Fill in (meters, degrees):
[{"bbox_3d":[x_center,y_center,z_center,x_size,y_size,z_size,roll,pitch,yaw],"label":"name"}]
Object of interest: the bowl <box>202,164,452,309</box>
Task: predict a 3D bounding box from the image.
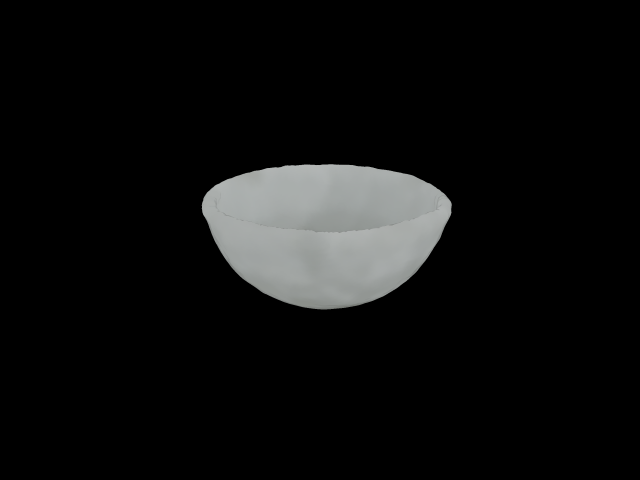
[{"bbox_3d":[0.004,0.001,0.400,0.167,0.075,0.167,0,22,0],"label":"bowl"}]
